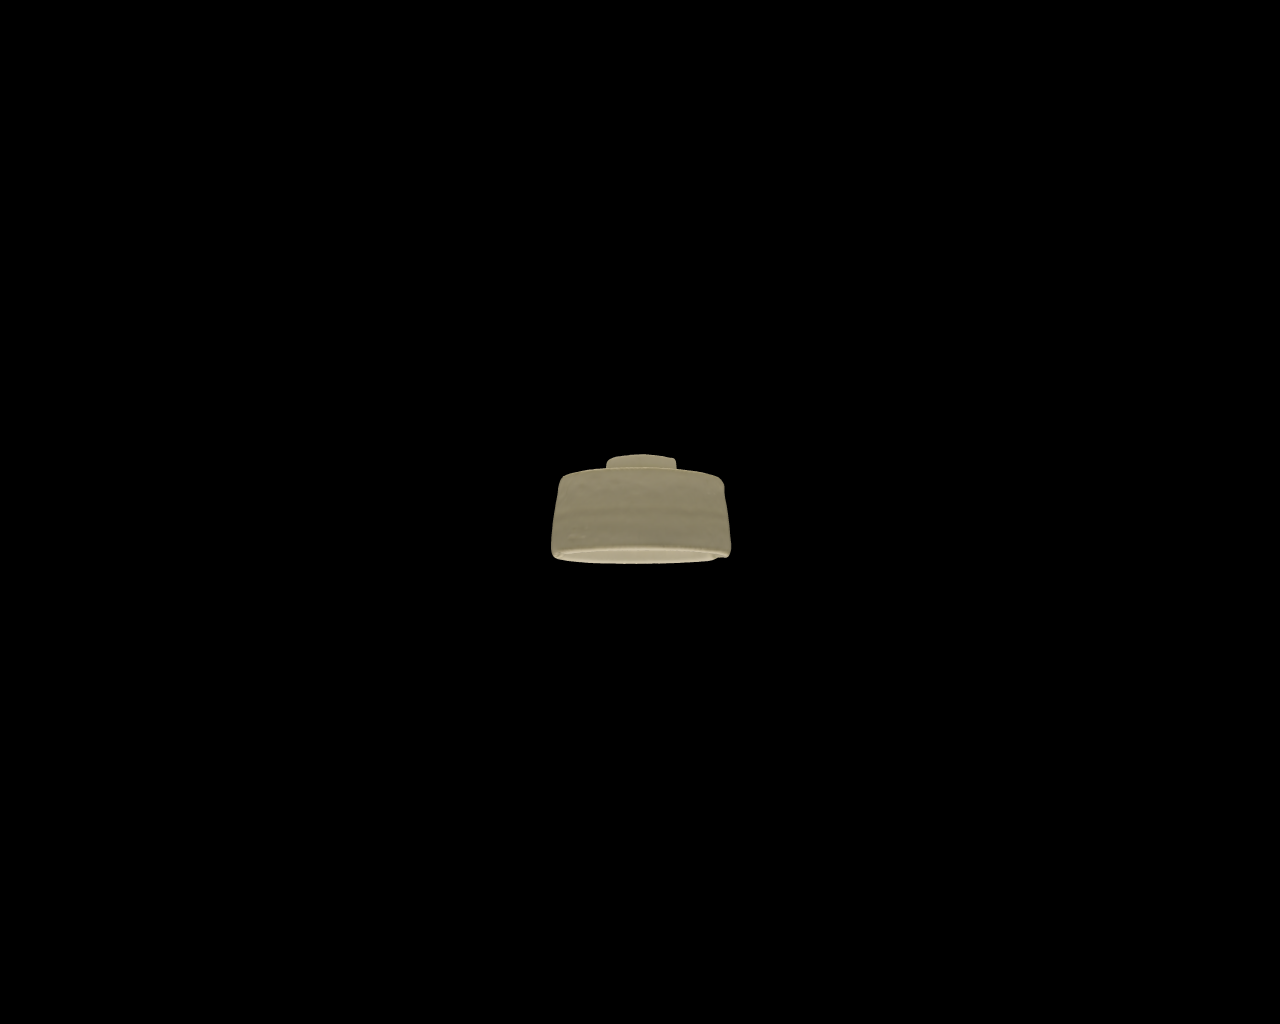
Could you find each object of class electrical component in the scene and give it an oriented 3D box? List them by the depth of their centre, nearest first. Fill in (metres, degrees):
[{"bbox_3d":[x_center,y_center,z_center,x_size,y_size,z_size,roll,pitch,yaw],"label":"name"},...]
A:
[{"bbox_3d":[0.001,-0.003,0.650,0.108,0.060,0.108,0,-7,0],"label":"electrical component"}]
